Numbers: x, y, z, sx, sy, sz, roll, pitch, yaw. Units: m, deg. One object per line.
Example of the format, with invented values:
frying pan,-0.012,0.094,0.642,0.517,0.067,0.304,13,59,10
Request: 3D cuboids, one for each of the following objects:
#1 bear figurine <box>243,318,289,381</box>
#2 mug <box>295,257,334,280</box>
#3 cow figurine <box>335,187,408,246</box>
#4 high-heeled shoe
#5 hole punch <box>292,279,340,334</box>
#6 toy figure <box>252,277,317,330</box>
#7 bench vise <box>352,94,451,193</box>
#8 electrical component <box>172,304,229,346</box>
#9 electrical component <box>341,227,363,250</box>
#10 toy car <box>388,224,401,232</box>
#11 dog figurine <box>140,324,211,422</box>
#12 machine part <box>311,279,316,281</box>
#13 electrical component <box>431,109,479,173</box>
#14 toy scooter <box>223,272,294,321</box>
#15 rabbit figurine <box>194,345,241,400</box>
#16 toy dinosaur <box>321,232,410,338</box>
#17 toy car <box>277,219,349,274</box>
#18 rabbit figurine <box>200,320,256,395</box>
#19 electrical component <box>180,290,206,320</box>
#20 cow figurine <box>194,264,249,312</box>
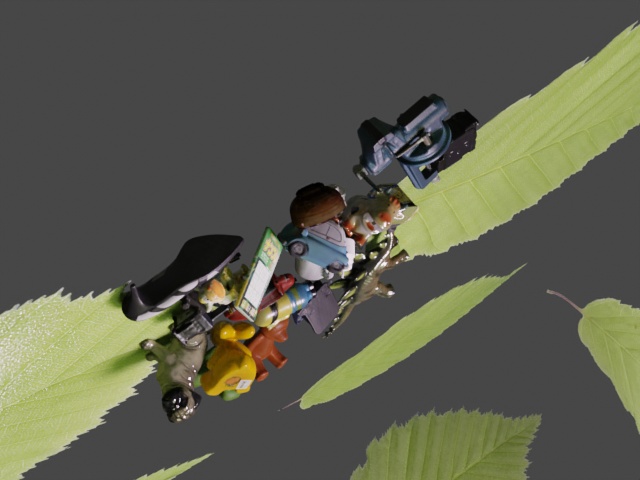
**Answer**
bear figurine,-0.128,0.269,1.450,0.120,0.132,0.196,-23,159,-50
mug,-0.010,0.035,1.226,0.081,0.110,0.107,-25,140,-25
cow figurine,0.107,-0.055,1.148,0.127,0.085,0.195,-46,-164,-1
high-heeled shoe,-0.254,0.077,1.013,0.249,0.086,0.145,-23,156,-19
hole punch,-0.022,0.175,1.463,0.142,0.092,0.115,-42,128,-27
toy figure,-0.094,0.152,1.341,0.180,0.082,0.089,-24,153,-20
bench vise,0.179,-0.168,1.076,0.223,0.129,0.240,-49,141,-3
electrical component,-0.255,0.163,1.146,0.119,0.075,0.047,-35,115,4
electrical component,0.059,0.002,1.297,0.045,0.078,0.102,-63,163,-10
toy car,0.150,-0.054,1.329,0.201,0.056,0.073,-8,149,-44
dog figurine,-0.291,0.291,1.199,0.172,0.191,0.121,-32,155,-13
machine part,0.023,0.056,1.377,0.139,0.039,0.084,-34,160,-10
electrical component,0.300,-0.219,1.232,0.115,0.058,0.134,-32,154,-4
toy scooter,-0.133,0.119,1.215,0.184,0.075,0.135,-28,174,-20
rabbit figurine,-0.283,0.351,1.406,0.170,0.121,0.159,0,146,-30
toy dinosaur,0.118,0.124,1.549,0.198,0.105,0.470,-11,137,-30
toy car,-0.002,-0.003,1.120,0.109,0.162,0.103,-104,-141,-77
rabbit figurine,-0.220,0.255,1.261,0.122,0.173,0.162,1,130,-25
electrical component,-0.260,0.121,1.093,0.021,0.094,0.063,-36,118,9
cow figurine,-0.207,0.102,1.097,0.098,0.068,0.167,-29,173,19
